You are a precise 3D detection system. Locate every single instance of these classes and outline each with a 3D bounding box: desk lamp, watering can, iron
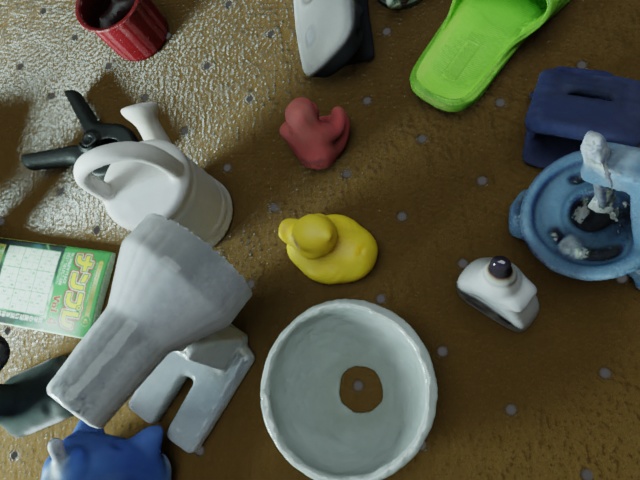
[{"bbox_3d":[-0.141,0.097,0.539,0.117,0.214,0.203,28,84,20],"label":"desk lamp"},{"bbox_3d":[-0.179,-0.060,0.603,0.101,0.194,0.172,-34,69,4],"label":"watering can"},{"bbox_3d":[-0.237,0.304,0.546,0.118,0.142,0.258,5,76,17],"label":"iron"}]

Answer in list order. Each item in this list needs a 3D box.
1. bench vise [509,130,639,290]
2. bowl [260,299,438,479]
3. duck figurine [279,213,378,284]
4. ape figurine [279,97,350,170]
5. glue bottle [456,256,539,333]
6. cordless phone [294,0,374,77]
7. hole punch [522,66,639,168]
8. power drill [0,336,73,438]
[{"bbox_3d":[0.264,-0.026,0.461,0.207,0.220,0.121,4,76,16],"label":"bench vise"},{"bbox_3d":[0.032,0.145,0.553,0.167,0.075,0.167,-4,74,14],"label":"bowl"},{"bbox_3d":[0.005,0.002,0.594,0.104,0.086,0.077,14,79,18],"label":"duck figurine"},{"bbox_3d":[-0.011,-0.124,0.630,0.077,0.092,0.076,5,76,17],"label":"ape figurine"},{"bbox_3d":[0.155,0.040,0.497,0.078,0.173,0.037,35,86,21],"label":"glue bottle"},{"bbox_3d":[-0.004,-0.281,0.622,0.094,0.185,0.147,-14,72,11],"label":"cordless phone"},{"bbox_3d":[0.256,-0.125,0.559,0.108,0.091,0.101,14,79,18],"label":"hole punch"},{"bbox_3d":[-0.350,0.156,0.581,0.229,0.209,0.075,-25,70,7],"label":"power drill"}]
